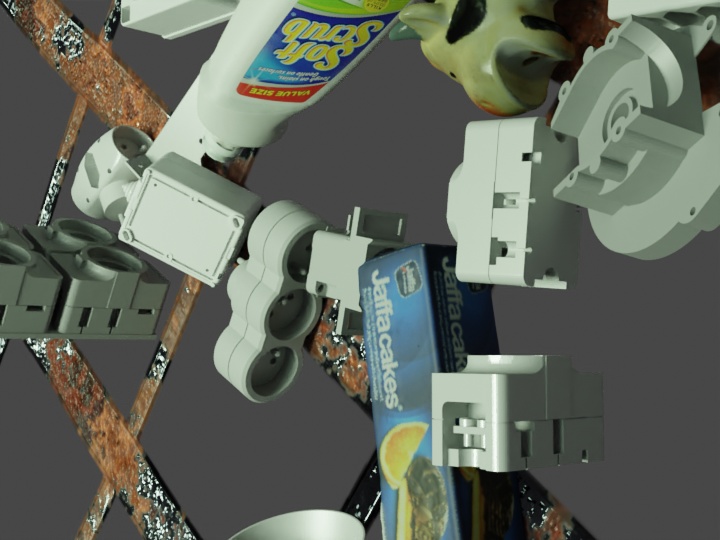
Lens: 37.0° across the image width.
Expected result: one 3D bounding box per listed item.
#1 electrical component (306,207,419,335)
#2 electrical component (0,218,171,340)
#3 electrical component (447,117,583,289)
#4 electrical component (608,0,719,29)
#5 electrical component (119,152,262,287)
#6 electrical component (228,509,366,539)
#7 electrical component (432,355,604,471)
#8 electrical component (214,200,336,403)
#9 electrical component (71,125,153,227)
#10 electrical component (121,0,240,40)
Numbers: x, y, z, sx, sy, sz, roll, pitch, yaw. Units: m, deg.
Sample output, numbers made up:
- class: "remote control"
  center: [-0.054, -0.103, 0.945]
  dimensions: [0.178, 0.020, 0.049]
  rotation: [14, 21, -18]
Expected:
- class: "electrical component"
  center: [0.000, 0.000, 0.693]
  dimensions: [0.064, 0.042, 0.081]
  rotation: [14, 96, 50]
- class: "electrical component"
  center: [-0.259, 0.003, 0.860]
  dimensions: [0.105, 0.186, 0.060]
  rotation: [36, 113, 42]
- class: "electrical component"
  center: [0.086, -0.036, 0.598]
  dimensions: [0.056, 0.050, 0.089]
  rotation: [4, 89, 46]
- class: "electrical component"
  center: [0.164, -0.160, 0.528]
  dimensions: [0.066, 0.047, 0.076]
  rotation: [2, 88, 46]
- class: "electrical component"
  center: [-0.129, -0.043, 0.793]
  dimensions: [0.096, 0.061, 0.061]
  rotation: [27, 113, -1]
- class: "electrical component"
  center: [-0.046, 0.197, 0.690]
  dimensions: [0.099, 0.099, 0.064]
  rotation: [6, 98, 47]
- class: "electrical component"
  center: [0.084, 0.073, 0.564]
  dimensions: [0.050, 0.089, 0.055]
  rotation: [-5, 84, 46]
- class: "electrical component"
  center: [-0.068, 0.016, 0.755]
  dimensions: [0.074, 0.052, 0.138]
  rotation: [34, 112, 43]
- class: "electrical component"
  center: [-0.203, -0.068, 0.911]
  dimensions: [0.077, 0.043, 0.079]
  rotation: [-44, 58, 35]
- class: "electrical component"
  center: [-0.137, -0.247, 0.845]
  dimensions: [0.109, 0.056, 0.108]
  rotation: [-3, 85, 46]
